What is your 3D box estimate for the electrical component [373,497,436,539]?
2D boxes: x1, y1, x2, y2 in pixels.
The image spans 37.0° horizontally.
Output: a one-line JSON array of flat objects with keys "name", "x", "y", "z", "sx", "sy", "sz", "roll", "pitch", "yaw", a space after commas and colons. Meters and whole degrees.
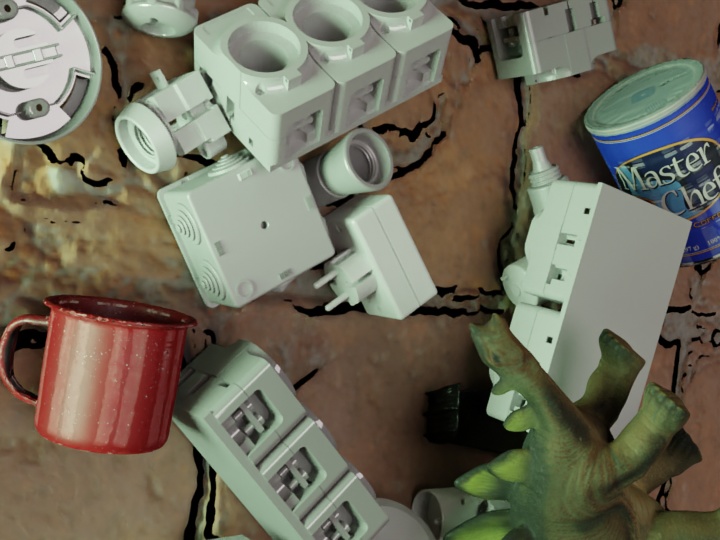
[{"name": "electrical component", "x": 0.014, "y": 0.209, "z": 0.771, "sx": 0.080, "sy": 0.051, "sz": 0.080, "roll": 20, "pitch": 39, "yaw": -18}]

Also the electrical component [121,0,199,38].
[{"name": "electrical component", "x": -0.125, "y": -0.182, "z": 0.684, "sx": 0.048, "sy": 0.048, "sz": 0.062, "roll": 10, "pitch": 79, "yaw": -31}]

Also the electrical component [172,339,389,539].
[{"name": "electrical component", "x": -0.056, "y": 0.123, "z": 0.718, "sx": 0.062, "sy": 0.089, "sz": 0.150, "roll": -44, "pitch": 114, "yaw": -21}]

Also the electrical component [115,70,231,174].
[{"name": "electrical component", "x": -0.123, "y": -0.093, "z": 0.690, "sx": 0.055, "sy": 0.048, "sz": 0.066, "roll": -40, "pitch": 112, "yaw": -31}]

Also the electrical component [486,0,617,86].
[{"name": "electrical component", "x": 0.152, "y": -0.180, "z": 0.847, "sx": 0.089, "sy": 0.050, "sz": 0.055, "roll": -21, "pitch": 104, "yaw": -29}]

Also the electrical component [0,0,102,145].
[{"name": "electrical component", "x": -0.201, "y": -0.122, "z": 0.628, "sx": 0.099, "sy": 0.064, "sz": 0.099, "roll": -2, "pitch": 94, "yaw": -32}]

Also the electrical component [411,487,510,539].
[{"name": "electrical component", "x": 0.082, "y": 0.207, "z": 0.835, "sx": 0.077, "sy": 0.043, "sz": 0.079, "roll": 3, "pitch": 93, "yaw": -31}]

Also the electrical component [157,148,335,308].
[{"name": "electrical component", "x": -0.074, "y": -0.031, "z": 0.721, "sx": 0.100, "sy": 0.048, "sz": 0.099, "roll": -30, "pitch": 108, "yaw": -26}]

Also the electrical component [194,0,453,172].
[{"name": "electrical component", "x": -0.024, "y": -0.144, "z": 0.711, "sx": 0.150, "sy": 0.061, "sz": 0.089, "roll": -31, "pitch": 65, "yaw": -26}]

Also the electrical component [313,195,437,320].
[{"name": "electrical component", "x": 0.000, "y": 0.000, "z": 0.769, "sx": 0.076, "sy": 0.047, "sz": 0.083, "roll": -35, "pitch": 110, "yaw": -25}]

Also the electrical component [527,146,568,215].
[{"name": "electrical component", "x": 0.150, "y": -0.069, "z": 0.863, "sx": 0.035, "sy": 0.035, "sz": 0.061, "roll": -27, "pitch": 104, "yaw": -27}]

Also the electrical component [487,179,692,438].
[{"name": "electrical component", "x": 0.172, "y": 0.035, "z": 0.821, "sx": 0.105, "sy": 0.060, "sz": 0.186, "roll": 17, "pitch": 89, "yaw": -35}]

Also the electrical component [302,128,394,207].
[{"name": "electrical component", "x": -0.014, "y": -0.068, "z": 0.745, "sx": 0.044, "sy": 0.065, "sz": 0.044, "roll": 14, "pitch": 69, "yaw": -38}]

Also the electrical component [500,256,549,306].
[{"name": "electrical component", "x": 0.151, "y": 0.002, "z": 0.864, "sx": 0.078, "sy": 0.040, "sz": 0.040, "roll": -26, "pitch": 106, "yaw": -28}]
